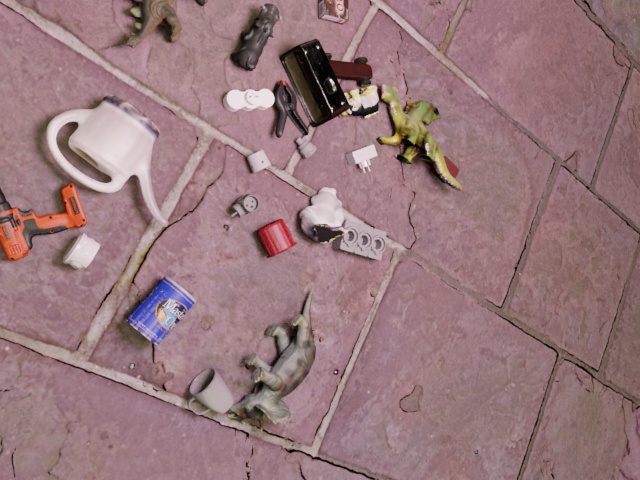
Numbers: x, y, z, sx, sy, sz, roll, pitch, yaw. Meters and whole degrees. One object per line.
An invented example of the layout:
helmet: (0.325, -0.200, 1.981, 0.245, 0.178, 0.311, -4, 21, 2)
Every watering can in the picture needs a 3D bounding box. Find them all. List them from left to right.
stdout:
watering can: (-0.467, -0.202, 1.241, 0.344, 0.103, 0.227, 37, 72, -20)

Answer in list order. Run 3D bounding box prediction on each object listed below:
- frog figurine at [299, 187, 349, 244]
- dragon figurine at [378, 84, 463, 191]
frog figurine: (0.005, -0.076, 1.502, 0.137, 0.120, 0.163, -1, 53, -19)
dragon figurine: (0.337, -0.353, 1.667, 0.407, 0.121, 0.247, 34, 64, -17)
